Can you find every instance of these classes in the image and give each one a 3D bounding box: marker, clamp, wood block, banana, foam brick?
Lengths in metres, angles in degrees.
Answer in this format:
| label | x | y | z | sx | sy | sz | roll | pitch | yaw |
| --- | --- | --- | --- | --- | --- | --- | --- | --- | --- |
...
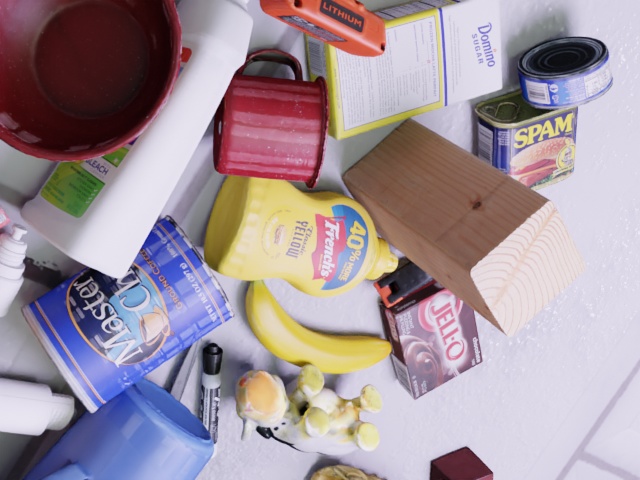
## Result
| label | x | y | z | sx | sy | sz | roll | pitch | yaw |
| --- | --- | --- | --- | --- | --- | --- | --- | --- | --- |
| marker | -0.103 | 0.151 | 1.003 | 0.020 | 0.020 | 0.121 | -8 | 117 | -27 |
| clamp | 0.133 | 0.011 | 1.043 | 0.171 | 0.039 | 0.120 | -29 | 167 | 5 |
| wood block | 0.119 | -0.017 | 0.930 | 0.091 | 0.206 | 0.090 | -41 | 127 | -6 |
| banana | -0.008 | 0.091 | 1.017 | 0.197 | 0.037 | 0.069 | 35 | 94 | -38 |
| foam brick | 0.159 | 0.286 | 1.206 | 0.051 | 0.053 | 0.078 | -14 | 120 | -24 |

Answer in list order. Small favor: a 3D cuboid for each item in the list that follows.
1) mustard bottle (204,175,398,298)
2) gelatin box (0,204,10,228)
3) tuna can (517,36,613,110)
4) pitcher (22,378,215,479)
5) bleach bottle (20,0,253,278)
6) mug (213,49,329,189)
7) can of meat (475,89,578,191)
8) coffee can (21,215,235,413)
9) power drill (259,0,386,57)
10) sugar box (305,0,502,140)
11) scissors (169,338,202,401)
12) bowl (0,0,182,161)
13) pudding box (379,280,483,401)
| label | x | y | z | sx | sy | sz | roll | pitch | yaw |
| --- | --- | --- | --- | --- | --- | --- | --- | --- | --- |
| mustard bottle | -0.006 | 0.001 | 0.959 | 0.191 | 0.058 | 0.096 | 15 | 93 | -36 |
| gelatin box | -0.286 | -0.030 | 0.795 | 0.073 | 0.030 | 0.089 | -33 | 126 | -12 |
| tuna can | 0.229 | -0.158 | 0.999 | 0.086 | 0.086 | 0.034 | -28 | 123 | -16 |
| pitcher | -0.208 | 0.235 | 0.908 | 0.145 | 0.149 | 0.243 | 39 | 90 | -19 |
| bleach bottle | -0.128 | -0.100 | 0.822 | 0.068 | 0.103 | 0.251 | 31 | 89 | -46 |
| mug | -0.042 | -0.102 | 0.868 | 0.081 | 0.093 | 0.117 | 4 | 74 | -12 |
| can of meat | 0.201 | -0.096 | 1.034 | 0.102 | 0.057 | 0.084 | -19 | 125 | -21 |
| coffee can | -0.156 | 0.060 | 0.872 | 0.140 | 0.103 | 0.102 | -34 | 126 | -12 |
| power drill | 0.042 | -0.244 | 0.840 | 0.184 | 0.057 | 0.187 | 19 | 88 | -28 |
| sugar box | 0.077 | -0.158 | 0.935 | 0.176 | 0.048 | 0.093 | -20 | 120 | -25 |
| scissors | -0.135 | 0.186 | 1.004 | 0.096 | 0.016 | 0.202 | 31 | 96 | -38 |
| bowl | -0.172 | -0.134 | 0.764 | 0.162 | 0.055 | 0.162 | 0 | 89 | 6 |
| pudding box | 0.115 | 0.095 | 1.090 | 0.090 | 0.039 | 0.113 | -26 | 124 | -18 |
